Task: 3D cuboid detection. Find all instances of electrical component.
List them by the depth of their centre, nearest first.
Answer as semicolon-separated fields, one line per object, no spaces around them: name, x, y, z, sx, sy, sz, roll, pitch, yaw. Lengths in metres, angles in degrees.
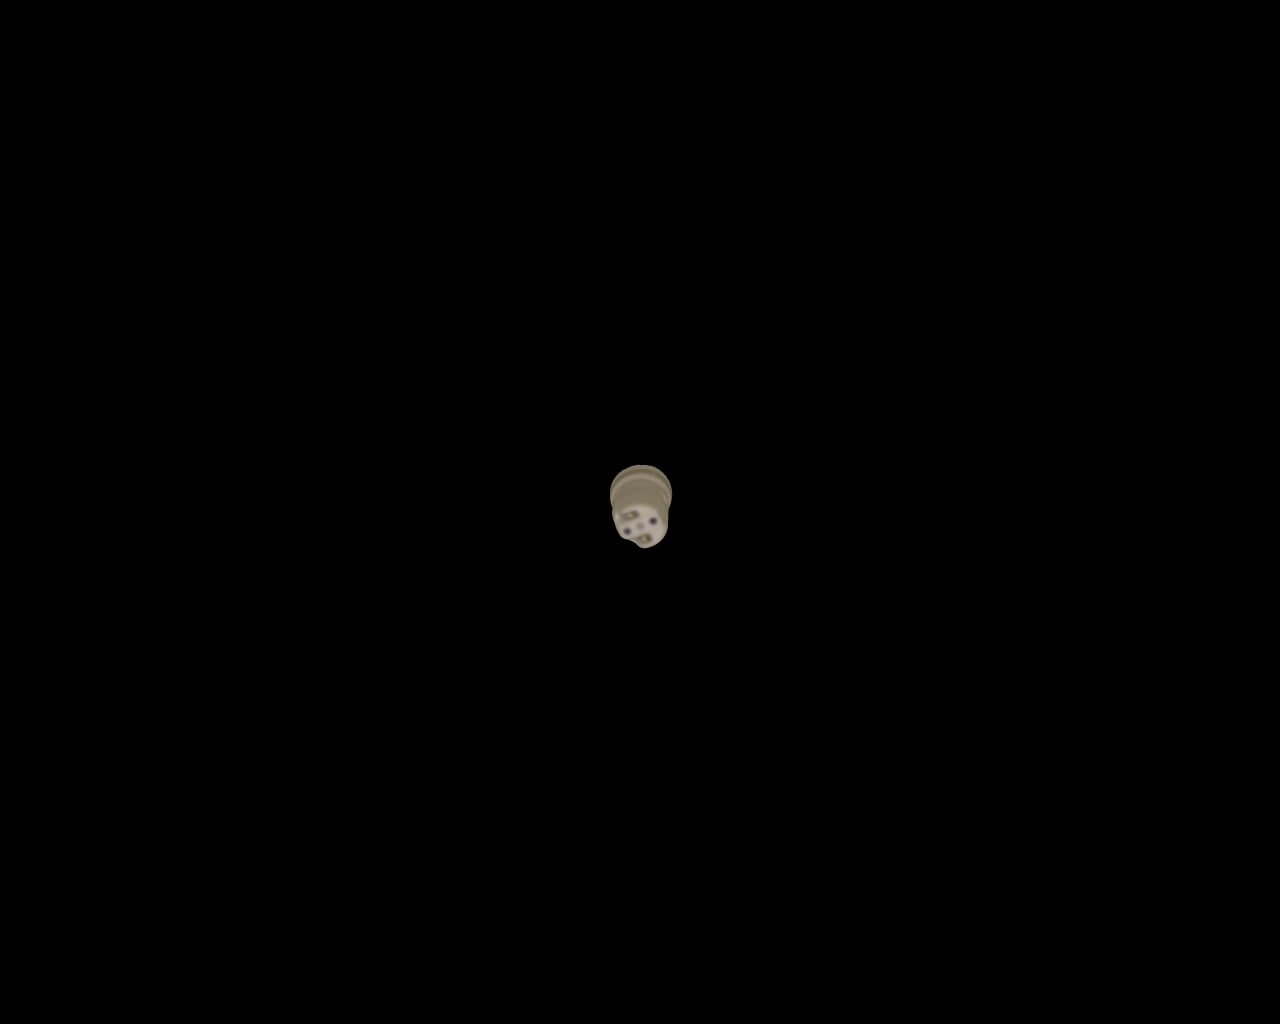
electrical component;0.001;-0.003;0.650;0.040;0.040;0.046;0;30;0
